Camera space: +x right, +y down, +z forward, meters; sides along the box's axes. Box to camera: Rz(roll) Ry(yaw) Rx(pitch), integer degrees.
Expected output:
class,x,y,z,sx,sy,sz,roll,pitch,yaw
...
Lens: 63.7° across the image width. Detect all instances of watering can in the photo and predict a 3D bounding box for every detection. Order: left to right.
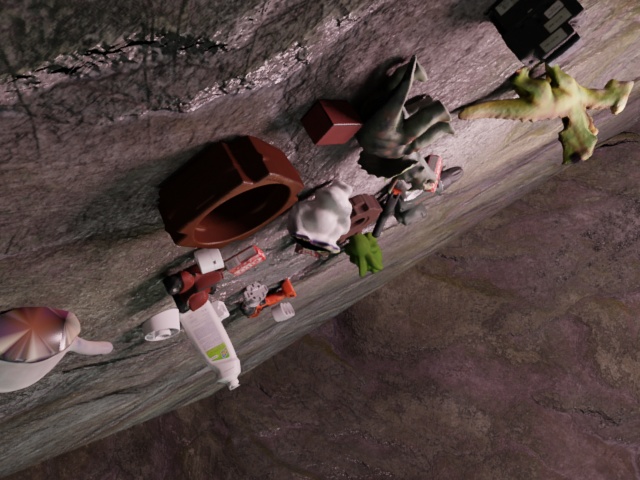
class,x,y,z,sx,sy,sz,roll,pitch,yaw
watering can,-0.520,0.203,0.967,0.221,0.105,0.349,-42,161,33

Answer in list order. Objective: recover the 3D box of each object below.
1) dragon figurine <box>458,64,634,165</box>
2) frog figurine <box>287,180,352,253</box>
class,x,y,z,sx,sy,sz,roll,pitch,yaw
dragon figurine,0.536,-0.283,1.177,0.412,0.245,0.120,-30,169,-10
frog figurine,0.003,-0.057,1.140,0.121,0.137,0.161,98,10,-74
